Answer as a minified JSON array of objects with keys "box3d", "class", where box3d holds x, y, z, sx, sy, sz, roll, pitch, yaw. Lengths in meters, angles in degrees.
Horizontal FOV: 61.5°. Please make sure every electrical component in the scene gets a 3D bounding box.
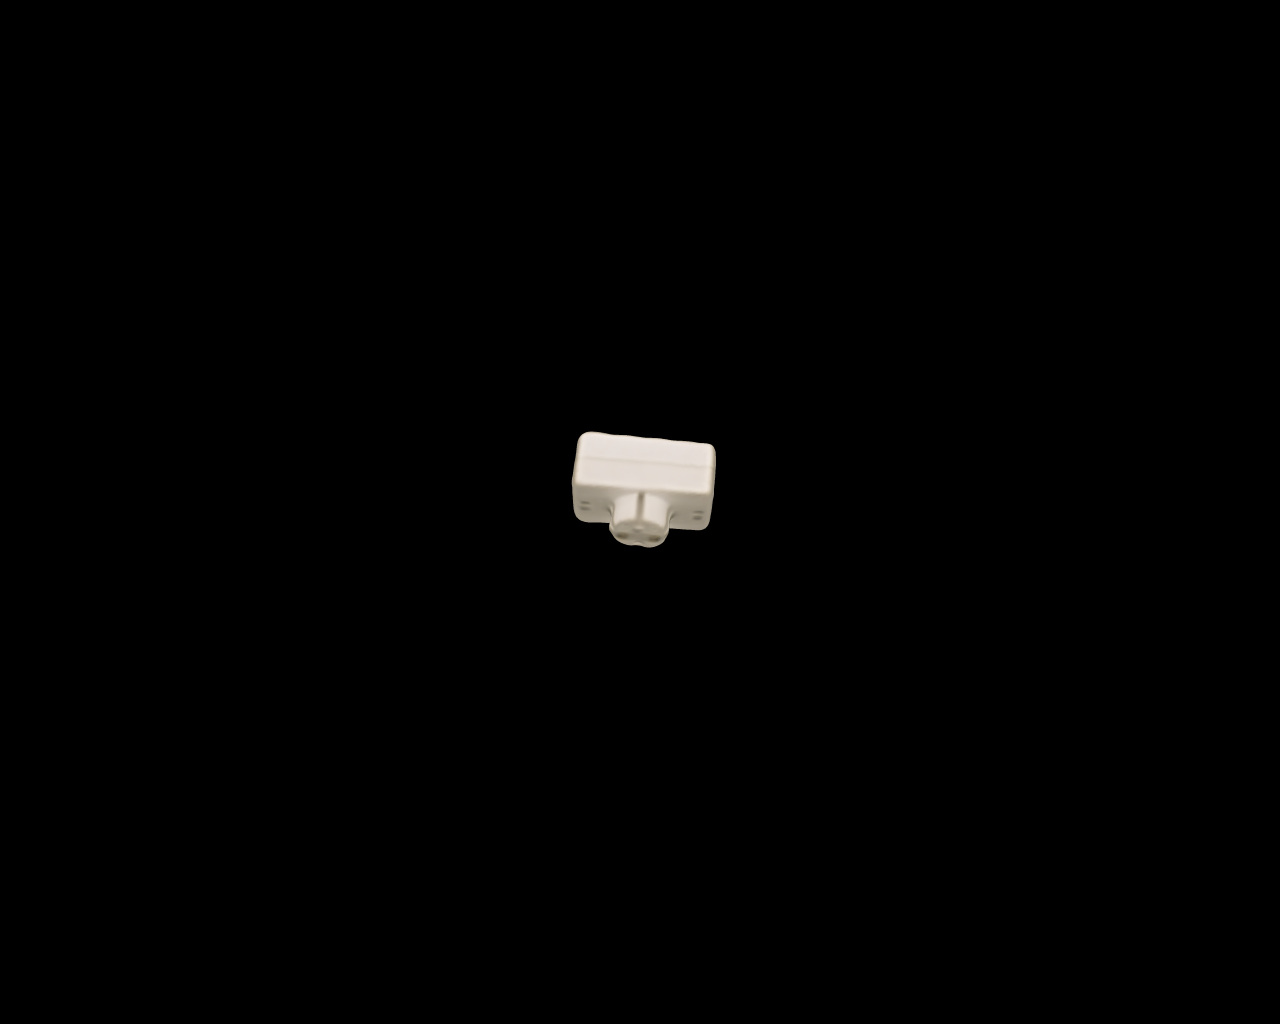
[{"box3d":[0.001,-0.003,0.650,0.083,0.076,0.047,5,-31,3],"class":"electrical component"}]
